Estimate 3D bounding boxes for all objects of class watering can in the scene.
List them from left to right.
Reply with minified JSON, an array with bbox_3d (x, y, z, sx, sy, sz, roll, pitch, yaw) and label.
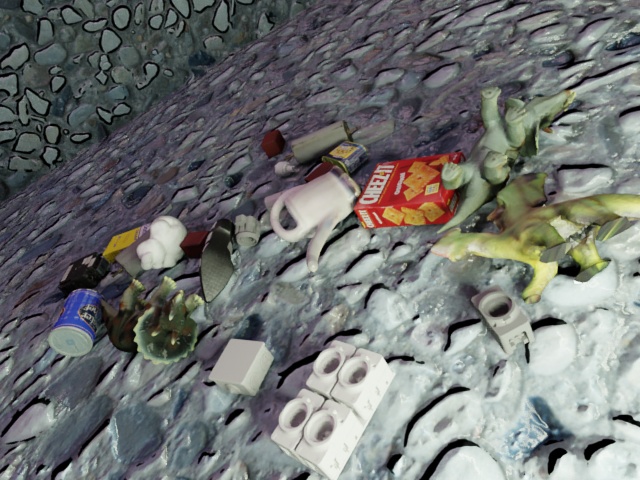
[{"bbox_3d":[0.004,-0.059,1.177,0.225,0.102,0.353,-33,33,-4],"label":"watering can"}]

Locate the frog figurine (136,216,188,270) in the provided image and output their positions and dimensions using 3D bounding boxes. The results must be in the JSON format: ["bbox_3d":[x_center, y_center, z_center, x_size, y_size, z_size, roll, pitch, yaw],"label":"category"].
[{"bbox_3d":[-0.421,0.011,1.382,0.123,0.135,0.162,1,17,-1],"label":"frog figurine"}]

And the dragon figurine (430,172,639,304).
[{"bbox_3d":[0.382,-0.048,0.846,0.409,0.120,0.248,-27,38,7],"label":"dragon figurine"}]
